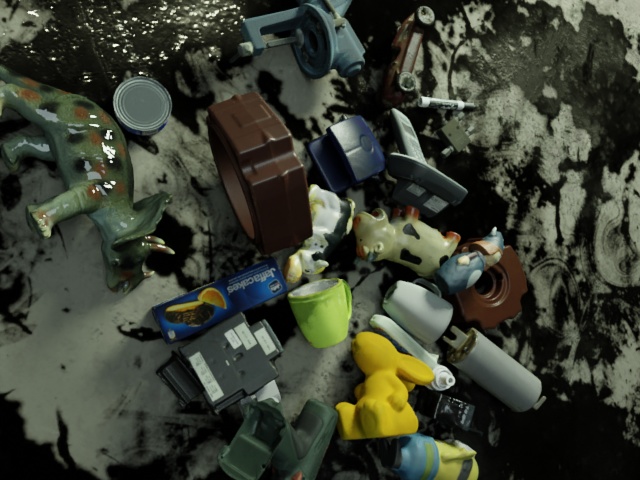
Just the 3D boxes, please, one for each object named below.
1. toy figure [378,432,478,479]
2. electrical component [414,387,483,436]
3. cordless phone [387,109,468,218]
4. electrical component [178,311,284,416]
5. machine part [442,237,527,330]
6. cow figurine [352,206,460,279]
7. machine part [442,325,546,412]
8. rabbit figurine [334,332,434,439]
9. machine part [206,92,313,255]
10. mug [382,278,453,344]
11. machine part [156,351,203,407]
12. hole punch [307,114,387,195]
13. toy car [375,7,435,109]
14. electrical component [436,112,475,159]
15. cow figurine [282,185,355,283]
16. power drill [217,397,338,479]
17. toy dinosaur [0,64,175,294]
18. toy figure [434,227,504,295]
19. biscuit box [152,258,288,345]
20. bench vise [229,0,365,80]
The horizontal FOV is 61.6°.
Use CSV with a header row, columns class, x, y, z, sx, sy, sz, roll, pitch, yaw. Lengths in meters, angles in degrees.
class,x,y,z,sx,sy,sz,roll,pitch,yaw
toy figure,0.186,0.379,0.916,0.180,0.082,0.089,14,93,-23
electrical component,0.235,0.303,0.943,0.119,0.075,0.047,22,77,-12
cordless phone,0.180,-0.146,0.972,0.146,0.089,0.184,22,45,-37
electrical component,-0.123,0.175,0.788,0.134,0.058,0.115,-27,81,-19
machine part,0.303,0.080,1.001,0.179,0.056,0.179,2,84,-20
cow figurine,0.139,0.007,0.939,0.195,0.085,0.127,28,75,-19
machine part,0.317,0.237,0.978,0.243,0.079,0.079,38,74,-13
rabbit figurine,0.107,0.235,0.888,0.162,0.122,0.173,-1,66,-22
machine part,-0.092,-0.094,0.786,0.087,0.201,0.201,-24,48,-14
mug,0.170,0.110,0.941,0.107,0.081,0.109,31,58,-8
machine part,-0.177,0.185,0.830,0.139,0.039,0.084,-36,91,-18
hole punch,0.057,-0.151,0.923,0.116,0.092,0.142,-30,91,-24
toy car,0.150,-0.332,0.972,0.053,0.089,0.202,20,78,-15
electrical component,0.255,-0.200,1.031,0.094,0.021,0.063,-43,99,-17
cow figurine,-0.003,-0.001,0.890,0.098,0.068,0.167,19,78,-12
power drill,-0.061,0.333,0.788,0.232,0.086,0.207,-59,139,-19
toy dinosaur,-0.341,-0.119,0.768,0.192,0.131,0.404,-19,87,-33
toy figure,0.266,0.038,0.929,0.154,0.064,0.058,-33,85,-18
biscuit box,-0.153,0.092,0.835,0.203,0.059,0.062,-23,92,-21
bench vise,-0.037,-0.360,0.895,0.241,0.129,0.223,-24,92,-26
